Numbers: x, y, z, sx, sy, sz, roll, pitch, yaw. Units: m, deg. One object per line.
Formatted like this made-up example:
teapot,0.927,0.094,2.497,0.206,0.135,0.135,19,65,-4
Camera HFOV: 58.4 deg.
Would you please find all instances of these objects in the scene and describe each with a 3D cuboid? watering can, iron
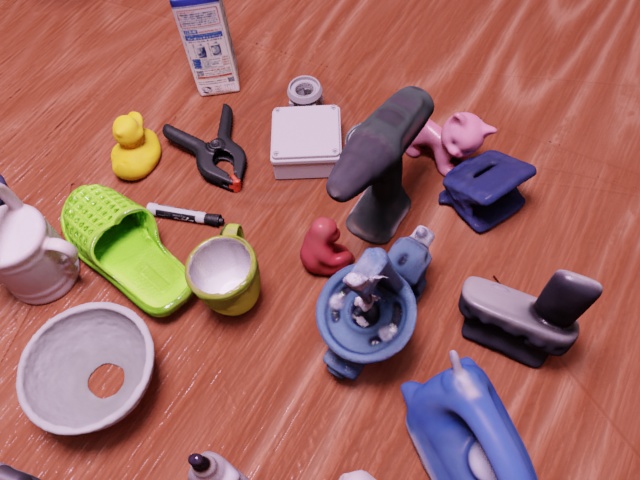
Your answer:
watering can,-0.411,0.002,0.752,0.173,0.194,0.101,-12,59,-4
iron,0.186,0.241,0.607,0.119,0.141,0.258,-22,60,-9

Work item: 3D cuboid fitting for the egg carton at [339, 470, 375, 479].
egg carton,0.037,0.329,0.604,0.107,0.069,0.150,-21,60,-9

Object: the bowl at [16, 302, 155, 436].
bowl,-0.280,0.167,0.716,0.167,0.075,0.167,-1,59,2

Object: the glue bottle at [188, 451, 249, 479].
glue bottle,-0.110,0.247,0.601,0.078,0.173,0.037,23,63,16

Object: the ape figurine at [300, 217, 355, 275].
ape figurine,0.007,0.003,0.788,0.076,0.092,0.077,-16,59,-6

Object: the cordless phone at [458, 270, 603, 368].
cordless phone,0.246,0.067,0.682,0.147,0.185,0.094,19,62,14

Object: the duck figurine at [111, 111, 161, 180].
duck figurine,-0.299,-0.154,0.903,0.077,0.086,0.104,7,60,7

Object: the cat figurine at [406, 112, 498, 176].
cat figurine,0.194,-0.161,0.861,0.127,0.118,0.067,33,66,21

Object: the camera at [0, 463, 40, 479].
camera,-0.369,0.314,0.618,0.143,0.101,0.137,16,61,13

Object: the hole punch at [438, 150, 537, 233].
hole punch,0.238,-0.082,0.827,0.109,0.091,0.101,-32,62,-15

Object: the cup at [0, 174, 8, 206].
cup,-0.500,-0.040,0.841,0.118,0.095,0.091,-14,59,-5

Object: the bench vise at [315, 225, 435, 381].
bench vise,0.065,0.047,0.684,0.121,0.220,0.207,14,61,12

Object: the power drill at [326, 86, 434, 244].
power drill,0.080,-0.088,0.771,0.075,0.208,0.230,25,64,17
